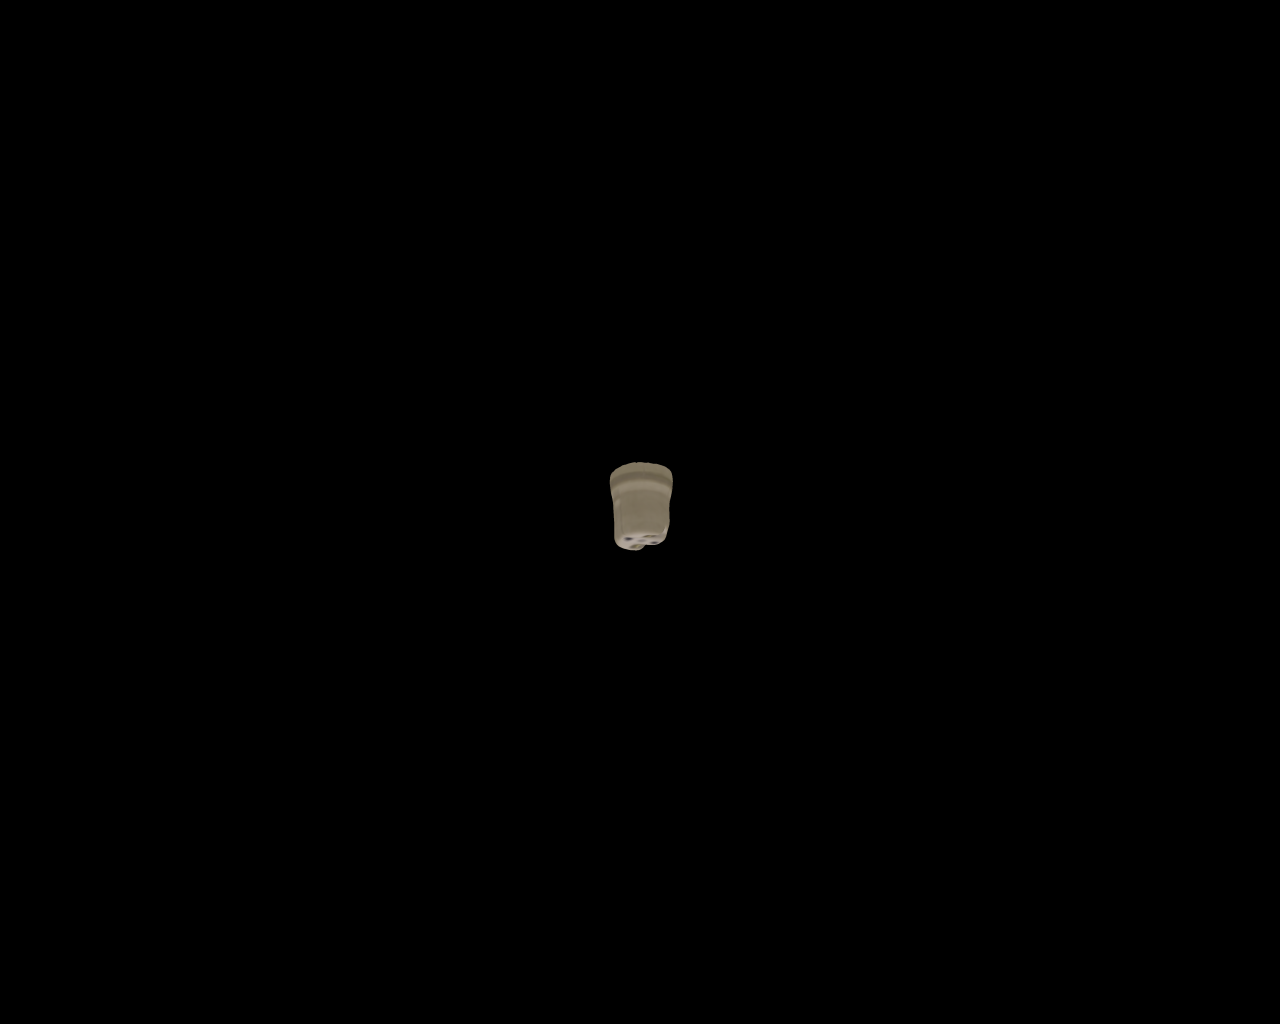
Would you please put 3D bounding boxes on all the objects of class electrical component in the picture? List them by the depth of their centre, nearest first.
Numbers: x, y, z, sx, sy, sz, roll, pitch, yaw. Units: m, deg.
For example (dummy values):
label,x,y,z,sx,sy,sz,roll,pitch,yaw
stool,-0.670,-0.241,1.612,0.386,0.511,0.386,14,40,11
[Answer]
label,x,y,z,sx,sy,sz,roll,pitch,yaw
electrical component,0.001,-0.003,0.650,0.040,0.046,0.040,0,-25,0
